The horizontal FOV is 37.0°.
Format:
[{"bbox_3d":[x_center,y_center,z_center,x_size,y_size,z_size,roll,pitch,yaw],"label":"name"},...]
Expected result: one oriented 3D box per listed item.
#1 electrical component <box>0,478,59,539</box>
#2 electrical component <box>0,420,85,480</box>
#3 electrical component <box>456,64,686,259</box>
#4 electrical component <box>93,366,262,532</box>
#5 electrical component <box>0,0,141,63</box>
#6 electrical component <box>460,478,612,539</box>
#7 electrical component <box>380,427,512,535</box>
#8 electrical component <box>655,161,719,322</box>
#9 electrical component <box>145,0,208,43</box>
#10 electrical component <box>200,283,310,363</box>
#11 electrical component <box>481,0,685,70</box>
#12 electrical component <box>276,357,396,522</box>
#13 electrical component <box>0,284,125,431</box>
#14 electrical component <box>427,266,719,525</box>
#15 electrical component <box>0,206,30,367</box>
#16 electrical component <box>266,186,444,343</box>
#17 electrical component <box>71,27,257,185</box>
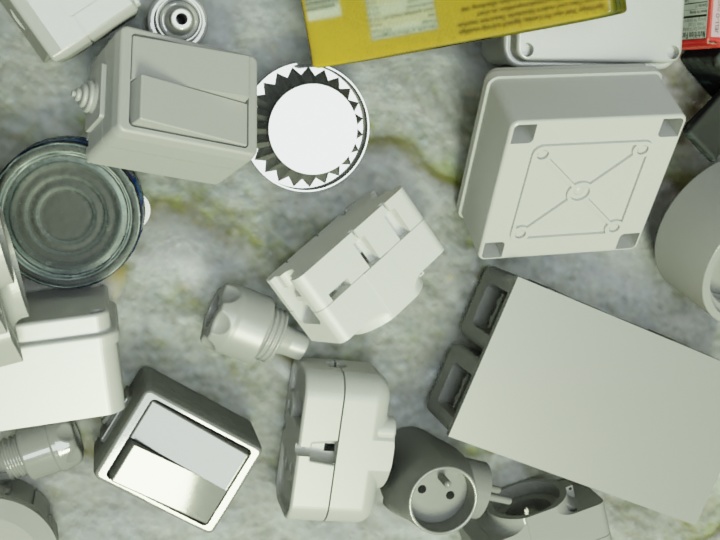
[{"bbox_3d":[-0.217,0.165,0.632,0.080,0.051,0.080,-2,100,-13],"label":"electrical component"},{"bbox_3d":[-0.197,0.108,0.636,0.061,0.035,0.035,-18,104,-7],"label":"electrical component"},{"bbox_3d":[0.123,-0.064,0.646,0.109,0.056,0.108,-4,136,-12],"label":"electrical component"},{"bbox_3d":[-0.115,0.104,0.641,0.096,0.061,0.061,31,92,-17],"label":"electrical component"},{"bbox_3d":[-0.159,-0.147,0.567,0.061,0.096,0.061,-35,106,-4],"label":"electrical component"},{"bbox_3d":[0.116,0.176,0.715,0.089,0.050,0.055,-17,104,-10],"label":"electrical component"},{"bbox_3d":[0.057,0.135,0.680,0.079,0.077,0.044,15,96,-16],"label":"electrical component"},{"bbox_3d":[0.252,-0.014,0.687,0.108,0.060,0.108,-12,127,-16],"label":"electrical component"},{"bbox_3d":[-0.102,-0.138,0.600,0.035,0.061,0.035,-2,101,-13],"label":"electrical component"},{"bbox_3d":[-0.062,0.036,0.651,0.062,0.043,0.043,23,94,-18],"label":"electrical component"},{"bbox_3d":[0.136,-0.162,0.655,0.113,0.057,0.078,-2,100,-13],"label":"electrical component"},{"bbox_3d":[-0.015,0.105,0.669,0.059,0.054,0.095,6,99,-15],"label":"electrical component"},{"bbox_3d":[-0.192,0.049,0.604,0.113,0.078,0.057,-7,104,-12],"label":"electrical component"},{"bbox_3d":[0.150,0.080,0.700,0.186,0.060,0.105,22,94,-16],"label":"electrical component"},{"bbox_3d":[-0.215,-0.048,0.528,0.060,0.105,0.186,-15,74,-14],"label":"electrical component"},{"bbox_3d":[0.000,0.000,0.644,0.089,0.050,0.055,-42,107,-22],"label":"electrical component"},{"bbox_3d":[-0.107,-0.090,0.587,0.096,0.061,0.061,8,72,-30],"label":"electrical component"}]
